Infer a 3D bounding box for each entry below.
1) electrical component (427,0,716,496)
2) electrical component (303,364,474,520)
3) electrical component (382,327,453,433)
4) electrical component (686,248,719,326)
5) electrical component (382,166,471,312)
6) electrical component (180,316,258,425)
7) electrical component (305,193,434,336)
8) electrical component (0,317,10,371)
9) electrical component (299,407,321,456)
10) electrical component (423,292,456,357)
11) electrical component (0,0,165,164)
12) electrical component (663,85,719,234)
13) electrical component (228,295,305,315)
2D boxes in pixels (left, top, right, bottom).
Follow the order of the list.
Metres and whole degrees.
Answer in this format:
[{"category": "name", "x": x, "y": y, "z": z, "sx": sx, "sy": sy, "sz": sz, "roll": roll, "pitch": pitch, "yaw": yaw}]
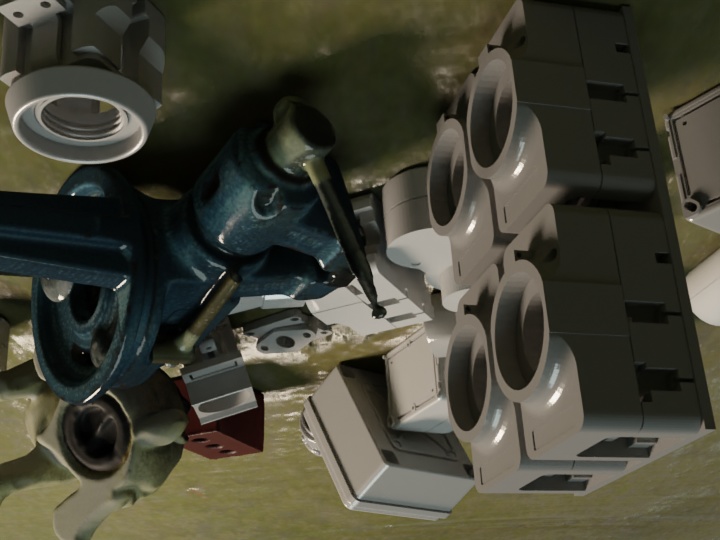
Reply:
[{"category": "electrical component", "x": 0.079, "y": -0.008, "z": 0.459, "sx": 0.060, "sy": 0.186, "sz": 0.105, "roll": 3, "pitch": 155, "yaw": -16}, {"category": "electrical component", "x": 0.024, "y": 0.138, "z": 0.860, "sx": 0.109, "sy": 0.108, "sz": 0.056, "roll": 18, "pitch": 120, "yaw": -39}, {"category": "electrical component", "x": 0.060, "y": 0.084, "z": 0.812, "sx": 0.061, "sy": 0.061, "sz": 0.096, "roll": 8, "pitch": 153, "yaw": -24}, {"category": "electrical component", "x": 0.244, "y": 0.000, "z": 0.676, "sx": 0.043, "sy": 0.043, "sz": 0.081, "roll": 3, "pitch": 155, "yaw": -14}, {"category": "electrical component", "x": 0.063, "y": 0.001, "z": 0.614, "sx": 0.052, "sy": 0.073, "sz": 0.138, "roll": -18, "pitch": 152, "yaw": 29}, {"category": "electrical component", "x": -0.101, "y": 0.066, "z": 0.742, "sx": 0.042, "sy": 0.063, "sz": 0.081, "roll": -16, "pitch": 156, "yaw": -7}, {"category": "electrical component", "x": 0.000, "y": 0.000, "z": 0.630, "sx": 0.056, "sy": 0.050, "sz": 0.089, "roll": -14, "pitch": 154, "yaw": 20}, {"category": "electrical component", "x": -0.296, "y": 0.082, "z": 0.739, "sx": 0.138, "sy": 0.073, "sz": 0.052, "roll": -21, "pitch": 151, "yaw": 33}, {"category": "electrical component", "x": -0.031, "y": 0.129, "z": 0.920, "sx": 0.048, "sy": 0.048, "sz": 0.062, "roll": -7, "pitch": 149, "yaw": 7}, {"category": "electrical component", "x": 0.091, "y": 0.037, "z": 0.735, "sx": 0.077, "sy": 0.044, "sz": 0.079, "roll": -12, "pitch": 155, "yaw": 17}, {"category": "electrical component", "x": -0.110, "y": -0.080, "z": 0.430, "sx": 0.058, "sy": 0.057, "sz": 0.078, "roll": -13, "pitch": 154, "yaw": 20}, {"category": "electrical component", "x": 0.206, "y": -0.061, "z": 0.513, "sx": 0.061, "sy": 0.061, "sz": 0.096, "roll": 15, "pitch": 149, "yaw": -36}, {"category": "electrical component", "x": -0.064, "y": 0.007, "z": 0.648, "sx": 0.065, "sy": 0.044, "sz": 0.044, "roll": -3, "pitch": 156, "yaw": -13}]
